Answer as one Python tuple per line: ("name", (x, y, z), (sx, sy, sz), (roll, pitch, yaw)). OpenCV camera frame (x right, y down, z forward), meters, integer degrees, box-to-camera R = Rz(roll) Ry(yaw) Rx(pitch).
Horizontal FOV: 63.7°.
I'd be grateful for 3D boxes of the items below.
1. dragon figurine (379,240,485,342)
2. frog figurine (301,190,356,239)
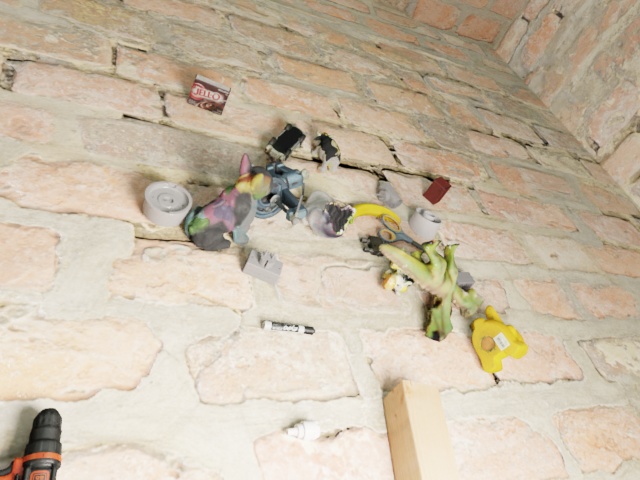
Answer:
("dragon figurine", (0.289, 0.132, 1.299), (0.410, 0.245, 0.121), (4, -18, -42))
("frog figurine", (0.004, -0.071, 1.413), (0.138, 0.121, 0.160), (-15, 21, -35))
